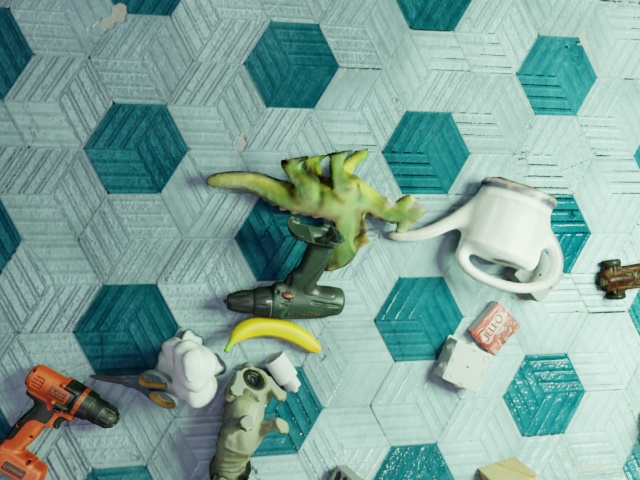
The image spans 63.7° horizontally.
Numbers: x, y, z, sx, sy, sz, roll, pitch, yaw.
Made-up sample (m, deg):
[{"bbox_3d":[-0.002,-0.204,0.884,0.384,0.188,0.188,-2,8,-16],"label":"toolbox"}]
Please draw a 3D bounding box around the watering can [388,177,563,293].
[{"bbox_3d":[0.334,-0.029,1.051,0.348,0.103,0.226,21,81,6],"label":"watering can"}]

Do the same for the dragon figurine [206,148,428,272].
[{"bbox_3d":[0.003,-0.051,1.009,0.410,0.123,0.241,-10,100,0],"label":"dragon figurine"}]

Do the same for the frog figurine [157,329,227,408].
[{"bbox_3d":[-0.237,0.240,0.930,0.123,0.160,0.137,-22,95,-5],"label":"frog figurine"}]
